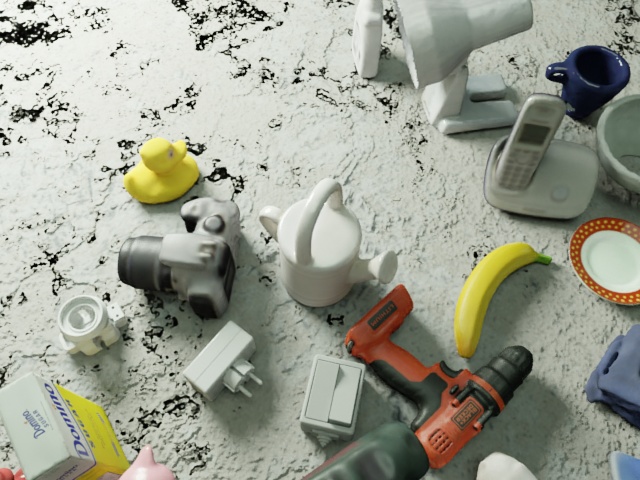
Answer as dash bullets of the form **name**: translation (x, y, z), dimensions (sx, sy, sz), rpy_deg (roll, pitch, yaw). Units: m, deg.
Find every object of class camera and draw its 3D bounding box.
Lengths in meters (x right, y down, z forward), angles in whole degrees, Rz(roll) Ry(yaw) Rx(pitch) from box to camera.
- **camera**: translation (-0.176, 0.013, 0.719), dimensions (0.136, 0.101, 0.143), rpy_deg (6, 63, 1)

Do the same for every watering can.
- **watering can**: translation (0.007, 0.001, 0.678), dimensions (0.173, 0.194, 0.101), rpy_deg (7, 63, 2)

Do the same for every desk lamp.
- **desk lamp**: translation (0.197, -0.256, 0.804), dimensions (0.203, 0.213, 0.118), rpy_deg (-8, 63, -5)

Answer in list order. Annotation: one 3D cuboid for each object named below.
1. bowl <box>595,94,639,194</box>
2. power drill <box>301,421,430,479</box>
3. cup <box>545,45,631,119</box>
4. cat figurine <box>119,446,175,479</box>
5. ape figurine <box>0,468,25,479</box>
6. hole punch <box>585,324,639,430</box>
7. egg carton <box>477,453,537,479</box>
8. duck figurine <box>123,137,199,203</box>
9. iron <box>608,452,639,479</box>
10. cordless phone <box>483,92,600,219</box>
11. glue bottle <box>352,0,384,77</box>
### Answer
- **bowl**: translation (0.469, -0.123, 0.821), dimensions (0.167, 0.075, 0.167), rpy_deg (1, 63, -1)
- **power drill**: translation (-0.005, 0.263, 0.536), dimensions (0.230, 0.208, 0.075), rpy_deg (-32, 68, -16)
- **cup**: translation (0.388, -0.229, 0.862), dimensions (0.117, 0.095, 0.091), rpy_deg (2, 63, 0)
- **cat figurine**: translation (-0.182, 0.279, 0.573), dimensions (0.067, 0.118, 0.128), rpy_deg (24, 65, 11)
- **ape figurine**: translation (-0.325, 0.261, 0.593), dimensions (0.078, 0.092, 0.076), rpy_deg (2, 63, 0)
- **hole punch**: translation (0.382, 0.158, 0.666), dimensions (0.101, 0.091, 0.109), rpy_deg (36, 68, 16)
- **egg carton**: translation (0.209, 0.307, 0.597), dimensions (0.107, 0.069, 0.150), rpy_deg (-36, 69, -18)
- **duck figurine**: translation (-0.223, -0.103, 0.785), dimensions (0.105, 0.086, 0.077), rpy_deg (-25, 66, -13)
- **iron**: translation (0.403, 0.317, 0.557), dimensions (0.119, 0.141, 0.258), rpy_deg (-28, 67, -15)
- **cordless phone**: translation (0.303, -0.111, 0.748), dimensions (0.147, 0.185, 0.094), rpy_deg (7, 63, 2)
- **glue bottle**: translation (0.075, -0.331, 0.861), dimensions (0.037, 0.173, 0.078), rpy_deg (-7, 63, -5)
